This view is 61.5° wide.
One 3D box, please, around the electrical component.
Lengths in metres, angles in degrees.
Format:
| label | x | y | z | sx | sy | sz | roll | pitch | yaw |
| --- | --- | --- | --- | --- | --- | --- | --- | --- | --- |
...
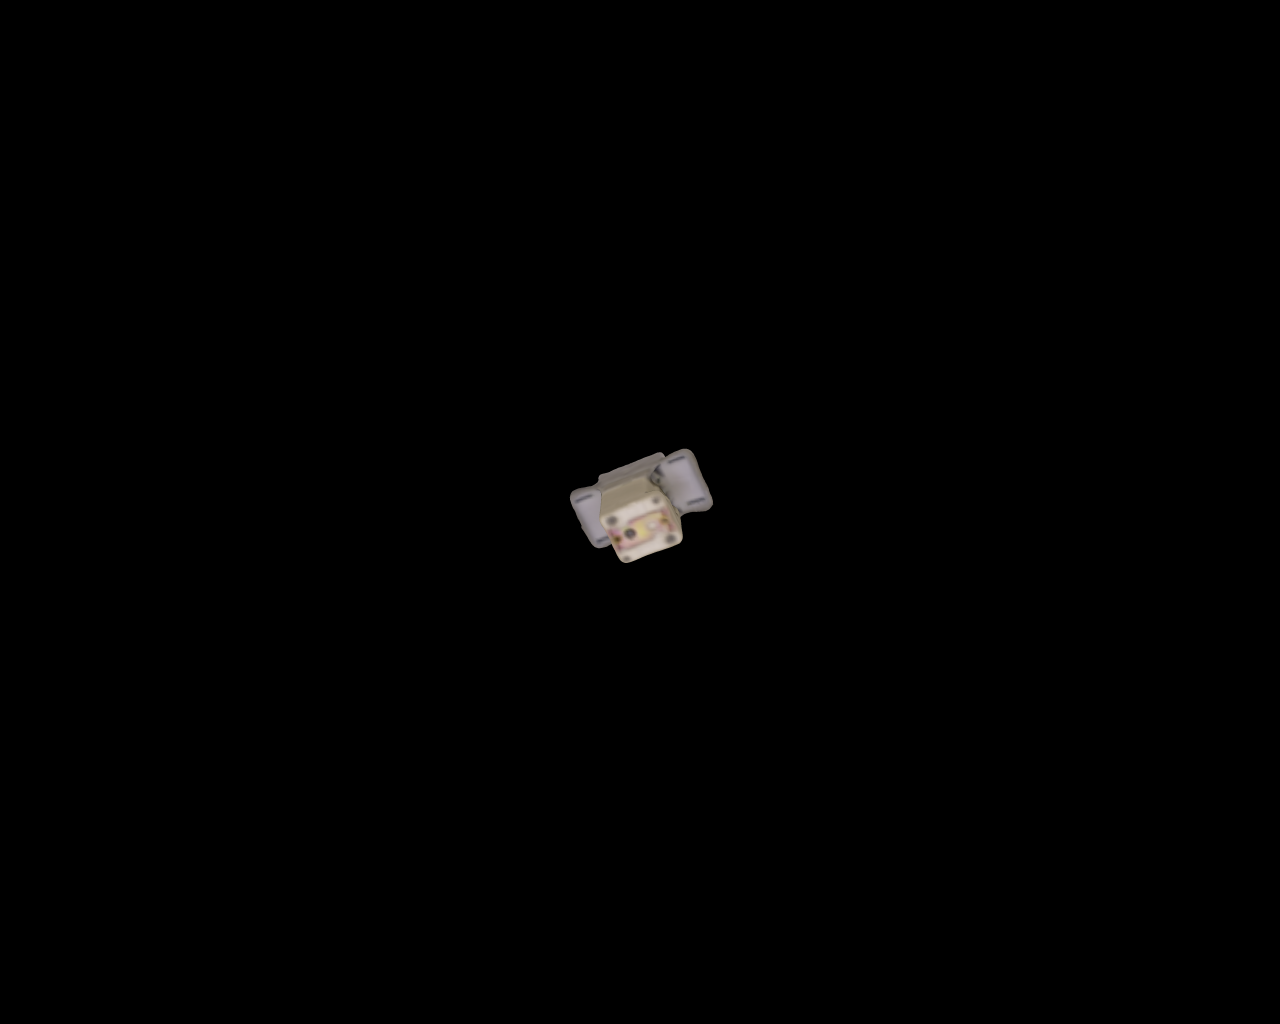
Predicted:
| label | x | y | z | sx | sy | sz | roll | pitch | yaw |
| --- | --- | --- | --- | --- | --- | --- | --- | --- | --- |
| electrical component | 0.001 | -0.003 | 0.650 | 0.081 | 0.042 | 0.064 | -21 | 25 | 10 |
